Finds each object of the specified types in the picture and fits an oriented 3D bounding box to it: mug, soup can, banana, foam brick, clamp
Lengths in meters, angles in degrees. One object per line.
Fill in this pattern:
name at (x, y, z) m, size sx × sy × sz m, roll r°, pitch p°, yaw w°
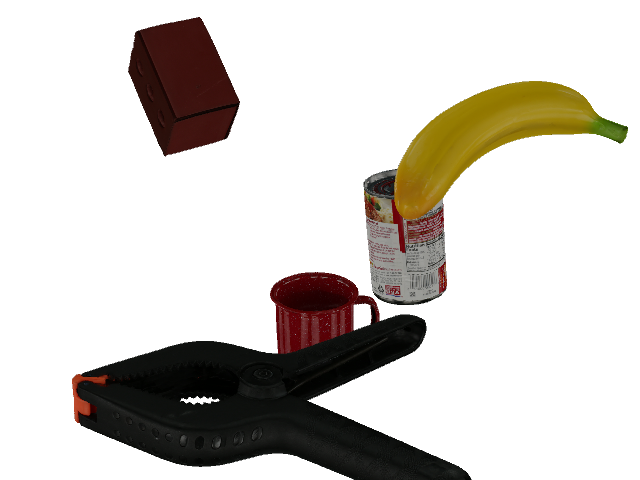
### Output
mug at (0.006, 0.089, 1.138) m, size 0.117 × 0.081 × 0.093 m, roll -7°, pitch 26°, yaw -12°
soup can at (0.075, -0.003, 0.923) m, size 0.068 × 0.102 × 0.068 m, roll -5°, pitch 23°, yaw 2°
banana at (0.111, -0.067, 0.683) m, size 0.197 × 0.037 × 0.070 m, roll -21°, pitch 44°, yaw -30°
foam brick at (-0.099, -0.111, 0.765) m, size 0.051 × 0.078 × 0.053 m, roll -18°, pitch -19°, yaw -23°
clamp at (-0.026, 0.083, 0.585) m, size 0.210 × 0.036 × 0.164 m, roll 4°, pitch 25°, yaw 2°
